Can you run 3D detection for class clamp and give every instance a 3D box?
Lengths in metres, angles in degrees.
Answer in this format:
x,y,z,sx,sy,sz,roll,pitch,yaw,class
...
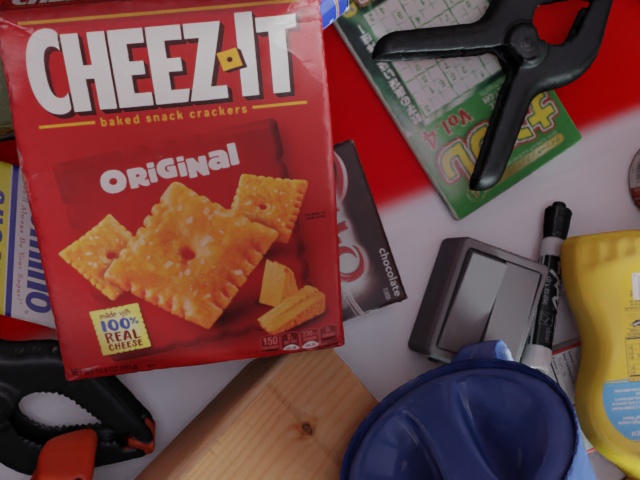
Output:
x,y,z,sx,sy,sz,roll,pitch,yaw,class
-0.206,0.101,0.652,0.209,0.036,0.165,25,110,-17,clamp
0.120,-0.130,0.704,0.120,0.039,0.171,45,78,-11,clamp

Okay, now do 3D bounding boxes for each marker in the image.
x,y,z,sx,sy,sz,roll,pitch,yaw,class
0.153,0.030,0.716,0.020,0.020,0.121,16,70,-9,marker

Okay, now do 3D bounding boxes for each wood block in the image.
x,y,z,sx,sy,sz,roll,pitch,yaw,class
-0.055,0.156,0.612,0.091,0.090,0.205,50,51,-4,wood block

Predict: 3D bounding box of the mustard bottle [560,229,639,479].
x,y,z,sx,sy,sz,roll,pitch,yaw,class
0.212,0.089,0.687,0.096,0.058,0.191,-5,88,-8,mustard bottle

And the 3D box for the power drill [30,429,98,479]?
x,y,z,sx,sy,sz,roll,pitch,yaw,class
-0.228,0.139,0.619,0.187,0.057,0.184,9,119,-9,power drill

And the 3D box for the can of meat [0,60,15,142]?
x,y,z,sx,sy,sz,roll,pitch,yaw,class
-0.190,-0.090,0.645,0.102,0.084,0.057,-9,90,-9,can of meat

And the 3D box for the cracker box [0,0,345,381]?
x,y,z,sx,sy,sz,roll,pitch,yaw,class
-0.074,-0.035,0.585,0.164,0.072,0.214,-6,117,-3,cracker box

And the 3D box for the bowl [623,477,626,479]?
x,y,z,sx,sy,sz,roll,pitch,yaw,class
0.269,0.226,0.728,0.162,0.055,0.162,0,89,-9,bowl

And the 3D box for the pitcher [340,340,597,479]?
x,y,z,sx,sy,sz,roll,pitch,yaw,class
0.120,0.188,0.636,0.149,0.145,0.242,-38,125,-14,pitcher

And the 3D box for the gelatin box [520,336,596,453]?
x,y,z,sx,sy,sz,roll,pitch,yaw,class
0.175,0.106,0.728,0.089,0.030,0.073,-19,91,-9,gelatin box

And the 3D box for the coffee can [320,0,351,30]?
x,y,z,sx,sy,sz,roll,pitch,yaw,class
-0.066,-0.137,0.657,0.140,0.103,0.103,-42,95,-8,coffee can

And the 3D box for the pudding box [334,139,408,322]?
x,y,z,sx,sy,sz,roll,pitch,yaw,class
-0.005,0.001,0.696,0.090,0.039,0.113,-19,92,-9,pudding box

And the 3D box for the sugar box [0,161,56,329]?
x,y,z,sx,sy,sz,roll,pitch,yaw,class
-0.223,-0.009,0.658,0.176,0.048,0.093,15,87,-7,sugar box

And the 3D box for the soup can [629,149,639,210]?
x,y,z,sx,sy,sz,roll,pitch,yaw,class
0.257,-0.044,0.706,0.068,0.102,0.068,0,89,-9,soup can
